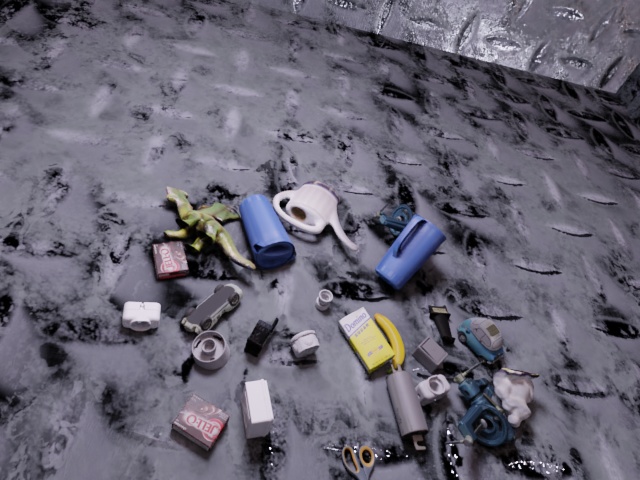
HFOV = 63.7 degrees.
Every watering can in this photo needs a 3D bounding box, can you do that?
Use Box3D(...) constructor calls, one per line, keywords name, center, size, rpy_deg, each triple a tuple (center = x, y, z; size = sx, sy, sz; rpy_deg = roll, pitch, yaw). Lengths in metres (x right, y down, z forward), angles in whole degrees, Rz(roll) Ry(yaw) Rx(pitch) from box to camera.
Box3D(name="watering can", center=(0.006, -0.092, 1.823), size=(0.348, 0.101, 0.229), rpy_deg=(27, 46, 7))

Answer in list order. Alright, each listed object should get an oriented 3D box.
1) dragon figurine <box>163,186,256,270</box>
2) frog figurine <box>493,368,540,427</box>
Box3D(name="dragon figurine", center=(-0.344, -0.054, 1.677), size=(0.411, 0.119, 0.248), rpy_deg=(28, 38, 5))
Box3D(name="frog figurine", center=(0.577, 0.468, 1.533), size=(0.136, 0.161, 0.122), rpy_deg=(18, -11, -38))
